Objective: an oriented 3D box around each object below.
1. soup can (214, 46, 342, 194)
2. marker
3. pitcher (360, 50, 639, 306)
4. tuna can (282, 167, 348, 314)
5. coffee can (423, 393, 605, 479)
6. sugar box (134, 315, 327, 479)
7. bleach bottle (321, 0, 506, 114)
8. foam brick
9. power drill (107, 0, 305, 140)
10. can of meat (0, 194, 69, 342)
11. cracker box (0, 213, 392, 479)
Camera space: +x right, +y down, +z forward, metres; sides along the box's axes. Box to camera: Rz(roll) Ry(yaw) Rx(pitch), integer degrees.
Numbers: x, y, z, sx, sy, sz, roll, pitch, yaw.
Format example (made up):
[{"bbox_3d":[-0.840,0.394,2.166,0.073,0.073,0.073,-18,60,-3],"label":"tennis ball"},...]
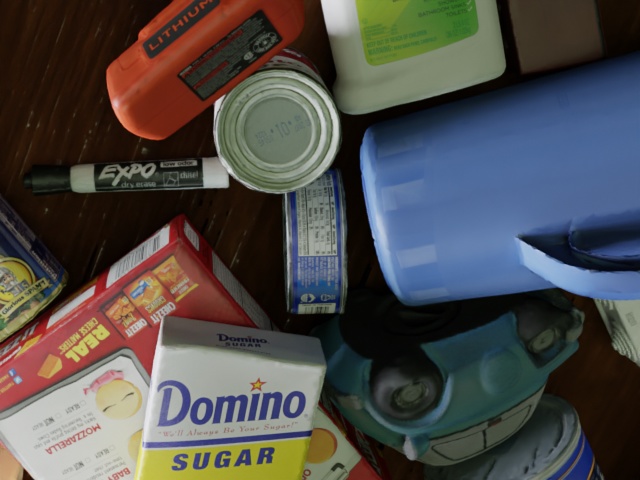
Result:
[{"bbox_3d":[-0.025,-0.069,0.590,0.068,0.102,0.068,-1,107,-5],"label":"soup can"},{"bbox_3d":[-0.115,-0.038,0.635,0.121,0.020,0.020,-3,107,-4],"label":"marker"},{"bbox_3d":[0.150,-0.030,0.582,0.243,0.149,0.145,-12,81,10],"label":"pitcher"},{"bbox_3d":[-0.004,0.001,0.622,0.033,0.086,0.086,-2,107,-4],"label":"tuna can"},{"bbox_3d":[0.140,0.184,0.682,0.103,0.103,0.140,-26,107,3],"label":"coffee can"},{"bbox_3d":[-0.059,0.136,0.603,0.093,0.048,0.176,9,108,-9],"label":"sugar box"},{"bbox_3d":[0.029,-0.202,0.578,0.102,0.068,0.251,-15,105,-1],"label":"bleach bottle"},{"bbox_3d":[0.126,-0.138,0.610,0.051,0.053,0.078,-15,106,-1],"label":"foam brick"},{"bbox_3d":[-0.109,-0.144,0.538,0.184,0.057,0.188,-37,70,7],"label":"power drill"},{"bbox_3d":[-0.212,0.021,0.624,0.102,0.057,0.084,-35,109,6],"label":"can of meat"},{"bbox_3d":[-0.083,0.115,0.657,0.164,0.072,0.213,-36,108,7],"label":"cracker box"}]
